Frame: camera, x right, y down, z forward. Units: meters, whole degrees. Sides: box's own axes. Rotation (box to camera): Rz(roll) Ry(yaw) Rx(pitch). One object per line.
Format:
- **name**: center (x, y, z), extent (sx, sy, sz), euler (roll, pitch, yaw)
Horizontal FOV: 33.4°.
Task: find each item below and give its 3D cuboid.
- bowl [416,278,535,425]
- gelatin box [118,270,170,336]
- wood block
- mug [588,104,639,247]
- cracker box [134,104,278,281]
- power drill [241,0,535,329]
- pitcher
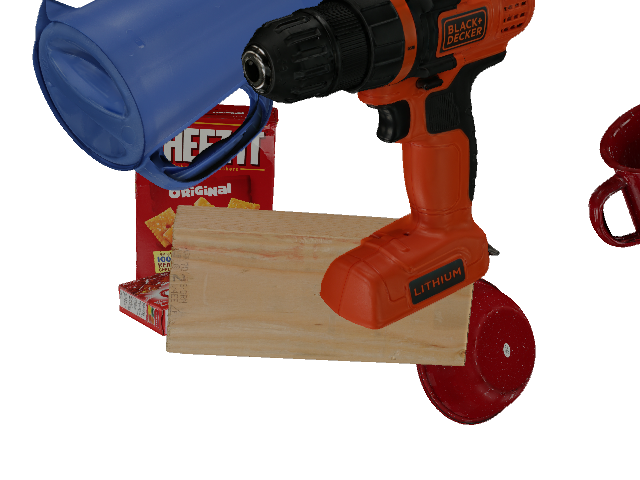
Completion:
- **bowl**: center (0.179, 0.117, 1.140), extent (0.161, 0.162, 0.055), euler (0, -5, -36)
- **gelatin box**: center (-0.128, 0.053, 0.976), extent (0.089, 0.030, 0.073), euler (-15, 26, -39)
- **wood block**: center (-0.003, 0.031, 0.762), extent (0.206, 0.090, 0.091), euler (3, 11, -6)
- **mug**: center (0.236, -0.036, 0.723), extent (0.117, 0.081, 0.093), euler (-31, 30, -5)
- **cracker box**: center (-0.137, -0.052, 1.278), extent (0.164, 0.214, 0.072), euler (2, 22, -5)
- **power drill**: center (0.039, -0.048, 0.573), extent (0.184, 0.188, 0.057), euler (-22, 38, -33)
- **pitcher**: center (-0.105, -0.163, 0.905), extent (0.145, 0.149, 0.242), euler (27, 50, 32)
